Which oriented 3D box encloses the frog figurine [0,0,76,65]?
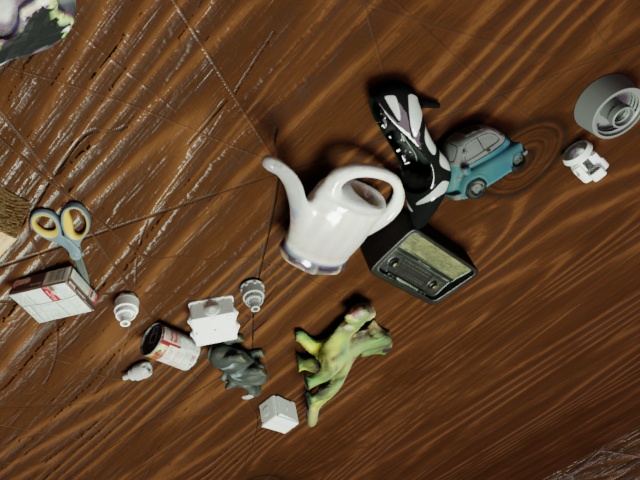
[{"bbox_3d":[-0.363,-0.293,0.578,0.135,0.159,0.125,-34,4,36],"label":"frog figurine"}]

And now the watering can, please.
[{"bbox_3d":[0.003,-0.043,0.863,0.347,0.220,0.106,4,39,-44],"label":"watering can"}]

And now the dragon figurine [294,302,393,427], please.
[{"bbox_3d":[0.065,0.286,1.200,0.244,0.400,0.125,-16,45,-14],"label":"dragon figurine"}]
